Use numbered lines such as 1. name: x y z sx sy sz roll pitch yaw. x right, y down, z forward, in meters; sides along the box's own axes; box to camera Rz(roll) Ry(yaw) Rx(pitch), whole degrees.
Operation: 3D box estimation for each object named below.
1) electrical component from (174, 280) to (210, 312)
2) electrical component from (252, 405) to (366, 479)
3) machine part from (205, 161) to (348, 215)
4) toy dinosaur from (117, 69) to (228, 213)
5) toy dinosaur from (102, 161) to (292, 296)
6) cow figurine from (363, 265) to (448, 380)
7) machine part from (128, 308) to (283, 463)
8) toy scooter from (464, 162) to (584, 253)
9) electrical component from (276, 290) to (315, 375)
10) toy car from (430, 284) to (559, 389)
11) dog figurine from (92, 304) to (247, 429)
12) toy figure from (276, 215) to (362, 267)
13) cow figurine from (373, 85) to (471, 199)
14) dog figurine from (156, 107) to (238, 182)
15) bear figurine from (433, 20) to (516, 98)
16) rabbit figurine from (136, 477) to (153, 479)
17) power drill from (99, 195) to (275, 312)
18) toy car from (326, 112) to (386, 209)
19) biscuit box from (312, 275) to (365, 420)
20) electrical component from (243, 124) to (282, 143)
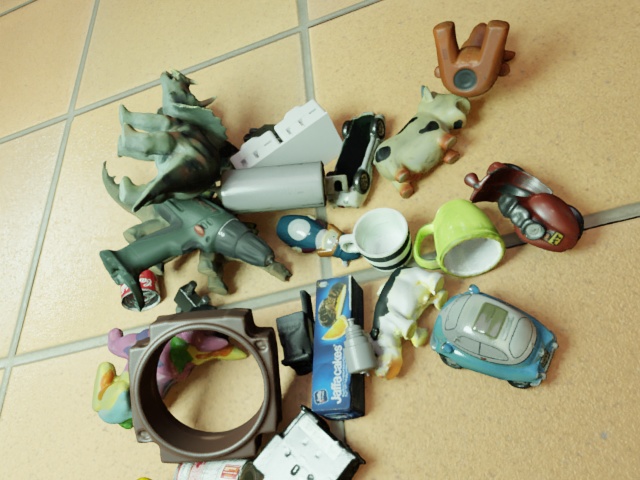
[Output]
1. electrical component: -0.222 0.111 0.927 0.063 0.094 0.021 48 42 11
2. electrical component: -0.022 0.310 0.723 0.134 0.058 0.115 -48 53 -8
3. machine part: -0.075 -0.087 0.897 0.243 0.079 0.079 -5 59 6
4. toy dinosaur: -0.226 -0.138 0.869 0.192 0.131 0.405 -2 38 -22
5. toy dinosaur: -0.253 -0.035 0.981 0.472 0.105 0.198 22 55 16
6. cow figurine: 0.107 0.114 0.776 0.098 0.068 0.167 22 69 38
7. machine part: -0.158 0.202 0.757 0.201 0.087 0.201 -4 89 0
8. toy scooter: 0.278 -0.054 0.764 0.075 0.135 0.184 -61 42 32
9. electrical component: -0.032 0.138 0.818 0.048 0.074 0.119 -19 60 12
10. toy car: 0.220 0.122 0.702 0.162 0.102 0.109 21 72 34
11. dog figurine: -0.232 0.198 0.853 0.219 0.108 0.191 -7 58 17
12. toy figure: -0.002 -0.001 0.901 0.155 0.058 0.064 18 108 29
13. cow figurine: 0.175 -0.177 0.913 0.195 0.085 0.127 -40 60 -1
14. dog figurine: -0.228 -0.205 1.112 0.191 0.121 0.172 28 46 4
15. bear figurine: 0.266 -0.320 0.899 0.120 0.131 0.196 10 41 24
16. rabbit figurine: -0.247 0.422 0.740 0.173 0.121 0.162 0 51 8
17. power drill: -0.215 0.015 0.828 0.232 0.085 0.207 38 64 26
18. toy car: 0.065 -0.145 0.956 0.074 0.056 0.202 2 61 32
19. biscuit box: 0.028 0.156 0.789 0.059 0.062 0.203 -10 58 20
20. electrical component: -0.106 -0.195 1.069 0.102 0.045 0.078 3 34 22
